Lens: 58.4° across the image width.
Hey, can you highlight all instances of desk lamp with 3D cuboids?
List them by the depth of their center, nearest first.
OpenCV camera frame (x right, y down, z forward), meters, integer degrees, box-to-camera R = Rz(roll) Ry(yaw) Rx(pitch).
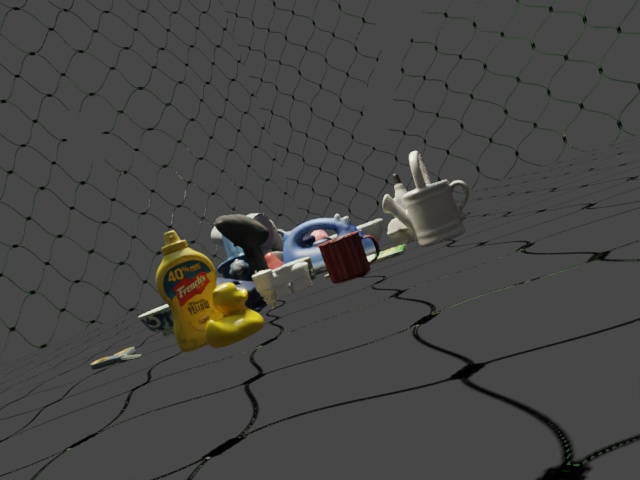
[{"bbox_3d":[-0.215,0.044,1.617,0.202,0.213,0.118,-19,2,32],"label":"desk lamp"}]

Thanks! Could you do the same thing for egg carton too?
[{"bbox_3d":[0.239,-0.037,1.368,0.150,0.069,0.107,-19,2,39],"label":"egg carton"}]

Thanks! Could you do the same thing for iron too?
[{"bbox_3d":[0.013,0.005,1.434,0.257,0.141,0.119,-19,2,21],"label":"iron"}]

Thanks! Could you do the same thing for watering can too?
[{"bbox_3d":[0.216,-0.088,1.188,0.173,0.194,0.101,-20,2,0],"label":"watering can"}]

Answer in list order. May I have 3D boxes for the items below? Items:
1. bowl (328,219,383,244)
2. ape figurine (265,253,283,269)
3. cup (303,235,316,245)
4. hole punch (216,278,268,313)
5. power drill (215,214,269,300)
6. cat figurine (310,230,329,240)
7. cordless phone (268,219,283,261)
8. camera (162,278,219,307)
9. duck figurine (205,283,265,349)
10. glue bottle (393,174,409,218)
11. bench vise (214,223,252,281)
[{"bbox_3d":[0.107,0.001,1.600,0.167,0.075,0.167,-20,2,1],"label":"bowl"},{"bbox_3d":[-0.119,0.077,1.524,0.078,0.092,0.076,-20,2,-6],"label":"ape figurine"},{"bbox_3d":[-0.038,0.040,1.692,0.091,0.095,0.118,-19,2,33],"label":"cup"},{"bbox_3d":[-0.163,0.106,1.132,0.101,0.091,0.109,-20,2,7],"label":"hole punch"},{"bbox_3d":[-0.160,0.036,1.339,0.075,0.208,0.230,-20,2,11],"label":"power drill"},{"bbox_3d":[0.007,0.008,1.801,0.067,0.118,0.127,-20,2,-9],"label":"cat figurine"},{"bbox_3d":[-0.155,0.031,1.805,0.147,0.185,0.094,-18,3,45],"label":"cordless phone"},{"bbox_3d":[-0.349,0.155,1.545,0.136,0.101,0.143,-19,2,24],"label":"camera"},{"bbox_3d":[-0.136,0.109,0.860,0.077,0.086,0.105,-19,2,34],"label":"duck figurine"},{"bbox_3d":[0.220,-0.089,1.477,0.037,0.173,0.078,-22,3,-43],"label":"glue bottle"},{"bbox_3d":[-0.203,0.041,1.474,0.122,0.220,0.207,-21,2,-23],"label":"bench vise"}]
